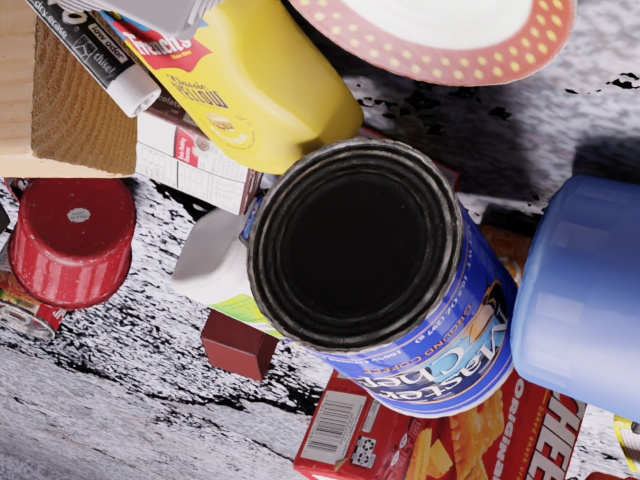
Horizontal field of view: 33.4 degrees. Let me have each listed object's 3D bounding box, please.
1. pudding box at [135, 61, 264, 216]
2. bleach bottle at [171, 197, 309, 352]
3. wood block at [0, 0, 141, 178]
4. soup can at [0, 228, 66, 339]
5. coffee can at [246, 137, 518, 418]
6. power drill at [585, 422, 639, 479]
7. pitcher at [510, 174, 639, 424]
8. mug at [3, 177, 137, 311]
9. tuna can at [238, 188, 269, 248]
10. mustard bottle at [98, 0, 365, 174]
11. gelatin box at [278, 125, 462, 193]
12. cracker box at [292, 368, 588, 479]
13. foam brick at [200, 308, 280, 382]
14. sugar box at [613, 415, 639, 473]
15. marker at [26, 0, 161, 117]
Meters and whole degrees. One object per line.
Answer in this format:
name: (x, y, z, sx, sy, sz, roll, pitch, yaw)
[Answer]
pudding box: (-0.085, -0.064, 0.622, 0.113, 0.039, 0.090, 24, 158, 1)
bleach bottle: (0.022, 0.059, 0.772, 0.250, 0.068, 0.103, 30, 157, -24)
wood block: (-0.205, -0.081, 0.555, 0.206, 0.090, 0.090, 1, 177, 22)
soup can: (-0.219, 0.018, 0.840, 0.068, 0.102, 0.068, 19, 157, 8)
coffee can: (0.038, 0.024, 0.529, 0.103, 0.103, 0.140, 10, 164, 26)
power drill: (0.205, 0.127, 0.685, 0.185, 0.057, 0.188, 17, 134, 23)
pitcher: (0.214, 0.051, 0.485, 0.243, 0.145, 0.149, 16, 160, 21)
mug: (-0.186, -0.014, 0.774, 0.117, 0.093, 0.082, 47, 152, 6)
tuna can: (-0.004, 0.001, 0.651, 0.086, 0.034, 0.086, 24, -170, -5)
mustard bottle: (-0.060, -0.106, 0.480, 0.096, 0.058, 0.191, 20, 160, 41)
gelatin box: (0.025, -0.032, 0.605, 0.089, 0.030, 0.073, 24, 157, -7)
cracker box: (0.094, 0.123, 0.716, 0.072, 0.164, 0.213, 2, 150, 43)
foam brick: (-0.066, 0.080, 0.906, 0.051, 0.053, 0.078, 18, 157, 9)
sugar box: (0.297, 0.141, 0.729, 0.176, 0.048, 0.093, 4, 150, 29)
marker: (-0.116, -0.104, 0.466, 0.121, 0.020, 0.020, 48, 155, 0)
